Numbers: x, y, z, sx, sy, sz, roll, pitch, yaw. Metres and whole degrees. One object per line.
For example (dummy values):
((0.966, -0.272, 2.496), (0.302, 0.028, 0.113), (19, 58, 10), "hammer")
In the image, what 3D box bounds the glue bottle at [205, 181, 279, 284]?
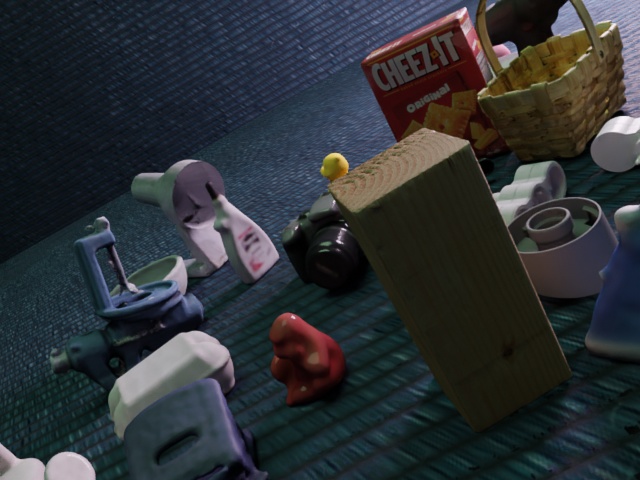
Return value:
((-0.134, -0.018, 0.914), (0.037, 0.173, 0.078), (-9, 29, 43), "glue bottle")

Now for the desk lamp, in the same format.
((-0.248, -0.040, 1.059), (0.202, 0.214, 0.118), (-8, 30, 45), "desk lamp")

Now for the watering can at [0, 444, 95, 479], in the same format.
((-0.261, 0.230, 0.479), (0.173, 0.194, 0.100), (-33, 21, -6), "watering can")

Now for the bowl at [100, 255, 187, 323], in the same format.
((-0.291, 0.102, 0.987), (0.167, 0.075, 0.167), (-26, 21, 11), "bowl")

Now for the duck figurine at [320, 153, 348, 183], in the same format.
((0.040, -0.116, 1.028), (0.078, 0.086, 0.104), (-41, 23, -26), "duck figurine")

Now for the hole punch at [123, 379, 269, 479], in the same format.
((-0.115, 0.194, 0.514), (0.108, 0.091, 0.101), (-31, 21, -2), "hole punch")

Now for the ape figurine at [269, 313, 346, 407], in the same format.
((-0.019, 0.113, 0.571), (0.076, 0.092, 0.077), (-38, 22, -20), "ape figurine")

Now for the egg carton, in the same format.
((-0.175, 0.173, 0.675), (0.150, 0.069, 0.107), (-37, 22, -18), "egg carton")

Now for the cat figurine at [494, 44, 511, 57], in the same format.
((0.347, -0.334, 1.075), (0.067, 0.118, 0.127), (-42, 24, -29), "cat figurine")

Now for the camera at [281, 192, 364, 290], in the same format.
((0.007, 0.003, 0.778), (0.143, 0.101, 0.137), (-20, 23, 25), "camera")

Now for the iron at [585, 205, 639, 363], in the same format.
((0.286, -0.008, 0.367), (0.257, 0.142, 0.119), (-20, 23, 24), "iron")

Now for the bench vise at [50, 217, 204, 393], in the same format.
((-0.291, 0.092, 0.803), (0.121, 0.220, 0.208), (-9, 29, 44), "bench vise")

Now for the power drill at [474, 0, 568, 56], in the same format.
((0.342, -0.301, 0.874), (0.076, 0.209, 0.229), (-37, 22, -17), "power drill")

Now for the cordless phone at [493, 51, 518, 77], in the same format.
((0.285, -0.305, 0.995), (0.147, 0.185, 0.094), (-19, 23, 27), "cordless phone")
